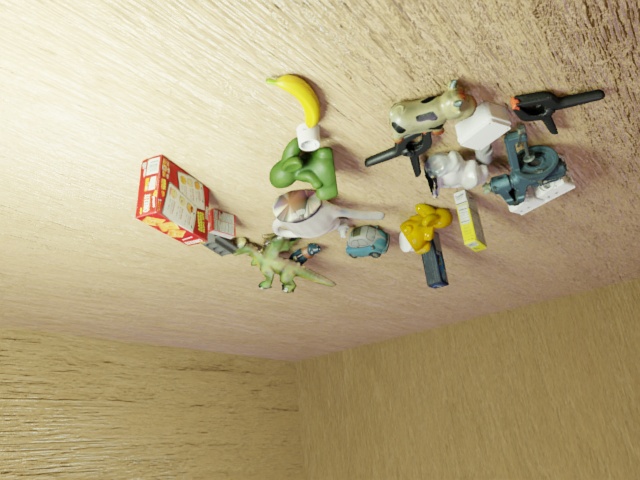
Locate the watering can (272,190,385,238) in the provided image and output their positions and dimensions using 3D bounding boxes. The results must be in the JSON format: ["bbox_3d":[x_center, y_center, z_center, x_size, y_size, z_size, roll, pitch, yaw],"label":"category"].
[{"bbox_3d":[0.005,-0.078,1.542,0.346,0.106,0.221,-13,-25,17],"label":"watering can"}]

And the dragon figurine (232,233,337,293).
[{"bbox_3d":[-0.125,0.066,1.811,0.410,0.125,0.237,6,-41,-7],"label":"dragon figurine"}]

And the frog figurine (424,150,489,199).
[{"bbox_3d":[0.365,-0.187,1.382,0.159,0.125,0.134,-21,-40,3],"label":"frog figurine"}]
